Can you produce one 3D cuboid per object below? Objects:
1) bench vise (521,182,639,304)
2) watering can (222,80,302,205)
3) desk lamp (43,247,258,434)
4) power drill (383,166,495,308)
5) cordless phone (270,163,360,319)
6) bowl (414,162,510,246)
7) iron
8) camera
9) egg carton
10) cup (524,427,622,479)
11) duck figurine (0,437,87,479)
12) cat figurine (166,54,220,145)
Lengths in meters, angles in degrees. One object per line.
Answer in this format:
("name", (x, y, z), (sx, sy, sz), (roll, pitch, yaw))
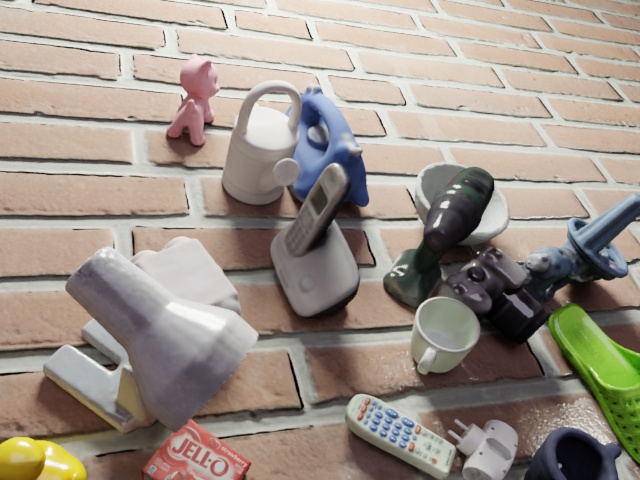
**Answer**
("bench vise", (0.421, 0.014, 0.880), (0.208, 0.219, 0.121), (-27, 64, -36))
("watering can", (-0.077, -0.146, 0.845), (0.101, 0.194, 0.172), (-29, 66, -37))
("desk lamp", (-0.177, 0.112, 0.574), (0.203, 0.213, 0.118), (32, 48, 7))
("power drill", (0.167, -0.001, 0.804), (0.075, 0.208, 0.230), (33, 48, 9))
("cordless phone", (0.007, 0.003, 0.756), (0.094, 0.185, 0.147), (-10, 56, -27))
("bowl", (0.226, -0.048, 0.958), (0.168, 0.074, 0.167), (11, 48, -12))
("iron", (0.000, -0.172, 0.932), (0.119, 0.141, 0.258), (-8, 55, -26))
("camera", (0.259, 0.088, 0.836), (0.143, 0.101, 0.136), (-30, 66, -37))
("egg carton", (-0.169, 0.066, 0.714), (0.107, 0.069, 0.150), (-26, 64, -35))
("cup", (0.300, 0.282, 0.691), (0.118, 0.095, 0.091), (-11, 56, -28))
("duck figurine", (-0.274, 0.216, 0.535), (0.104, 0.086, 0.077), (14, 48, -9))
("cat figurine", (-0.200, -0.239, 0.929), (0.067, 0.117, 0.128), (13, 48, -9))
